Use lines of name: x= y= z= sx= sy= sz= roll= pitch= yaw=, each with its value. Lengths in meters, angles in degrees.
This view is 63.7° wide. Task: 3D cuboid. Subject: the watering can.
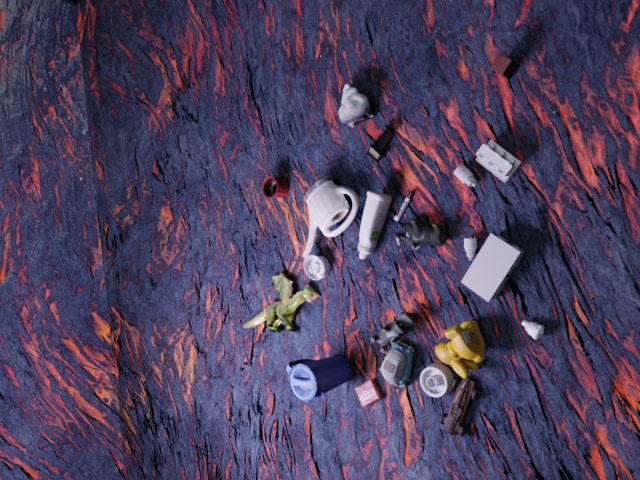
watering can: x=0.006 y=-0.101 z=2.016 sx=0.342 sy=0.104 sz=0.228 roll=-41 pitch=64 yaw=29

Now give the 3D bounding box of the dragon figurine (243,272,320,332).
dragon figurine: x=-0.174 y=0.260 z=2.176 sx=0.408 sy=0.121 sz=0.246 roll=-6 pitch=69 yaw=36

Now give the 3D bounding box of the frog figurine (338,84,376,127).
frog figurine: x=0.121 y=-0.514 z=1.931 sx=0.136 sy=0.124 sz=0.160 roll=-21 pitch=88 yaw=56
